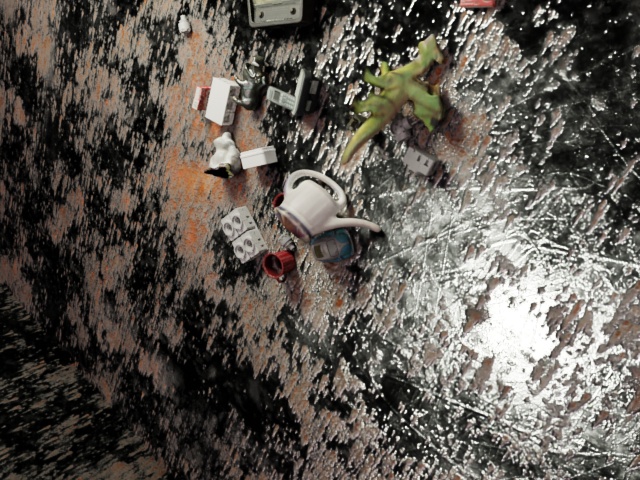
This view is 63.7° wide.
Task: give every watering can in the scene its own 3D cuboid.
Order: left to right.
[{"bbox_3d":[0.005,-0.083,1.645,0.351,0.102,0.226,41,75,18],"label":"watering can"}]

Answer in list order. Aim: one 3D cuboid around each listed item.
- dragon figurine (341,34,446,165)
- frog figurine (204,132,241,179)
[{"bbox_3d":[0.226,-0.375,1.442,0.244,0.122,0.407,21,99,21],"label":"dragon figurine"},{"bbox_3d":[-0.351,-0.313,1.914,0.136,0.121,0.163,-24,50,45],"label":"frog figurine"}]
